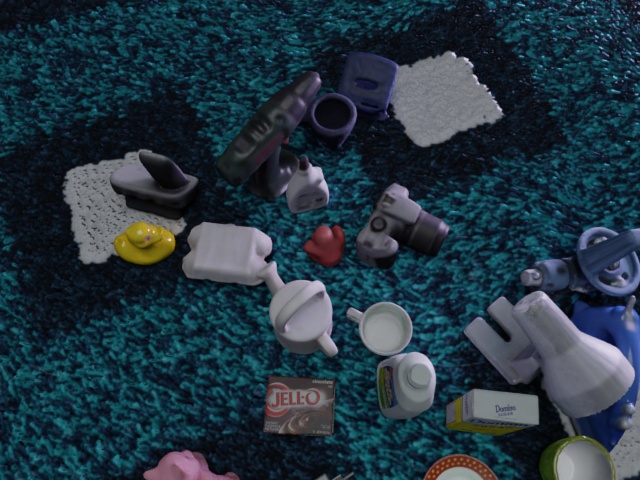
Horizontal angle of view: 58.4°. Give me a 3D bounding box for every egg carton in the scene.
[{"bbox_3d":[-0.162,0.025,1.007,0.150,0.069,0.107,6,69,2],"label":"egg carton"}]

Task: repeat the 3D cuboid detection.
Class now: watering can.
[{"bbox_3d":[-0.036,0.111,0.907,0.172,0.194,0.101,26,72,10],"label":"watering can"}]

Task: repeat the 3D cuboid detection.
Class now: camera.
[{"bbox_3d":[0.150,-0.016,1.005,0.136,0.101,0.143,27,72,10],"label":"camera"}]

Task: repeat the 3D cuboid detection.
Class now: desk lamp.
[{"bbox_3d":[0.341,0.168,0.875,0.118,0.213,0.203,-39,74,-13],"label":"desk lamp"}]

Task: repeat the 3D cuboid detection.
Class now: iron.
[{"bbox_3d":[0.459,0.215,0.896,0.118,0.141,0.258,8,69,3],"label":"iron"}]

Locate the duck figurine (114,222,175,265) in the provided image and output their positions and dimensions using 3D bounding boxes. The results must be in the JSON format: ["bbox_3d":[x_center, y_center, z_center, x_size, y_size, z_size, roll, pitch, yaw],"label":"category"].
[{"bbox_3d":[-0.316,-0.003,1.009,0.104,0.086,0.077,-5,69,-2],"label":"duck figurine"}]

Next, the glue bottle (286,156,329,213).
[{"bbox_3d":[-0.024,-0.101,0.999,0.078,0.173,0.037,-13,70,-5],"label":"glue bottle"}]

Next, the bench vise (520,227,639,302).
[{"bbox_3d":[0.441,0.046,0.918,0.207,0.220,0.121,-28,71,-10],"label":"bench vise"}]

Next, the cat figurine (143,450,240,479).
[{"bbox_3d":[-0.190,0.358,0.854,0.127,0.118,0.067,24,71,9],"label":"cat figurine"}]

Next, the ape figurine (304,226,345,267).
[{"bbox_3d":[0.009,0.004,1.003,0.078,0.092,0.076,-11,69,-4],"label":"ape figurine"}]

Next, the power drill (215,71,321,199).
[{"bbox_3d":[-0.081,-0.167,1.005,0.075,0.208,0.230,39,74,14],"label":"power drill"}]

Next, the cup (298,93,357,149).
[{"bbox_3d":[0.009,-0.214,1.084,0.118,0.095,0.091,-7,69,-2],"label":"cup"}]

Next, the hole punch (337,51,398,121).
[{"bbox_3d":[0.093,-0.299,1.118,0.108,0.091,0.101,15,70,6],"label":"hole punch"}]

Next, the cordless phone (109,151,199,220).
[{"bbox_3d":[-0.301,-0.118,0.999,0.147,0.185,0.094,10,69,4],"label":"cordless phone"}]
